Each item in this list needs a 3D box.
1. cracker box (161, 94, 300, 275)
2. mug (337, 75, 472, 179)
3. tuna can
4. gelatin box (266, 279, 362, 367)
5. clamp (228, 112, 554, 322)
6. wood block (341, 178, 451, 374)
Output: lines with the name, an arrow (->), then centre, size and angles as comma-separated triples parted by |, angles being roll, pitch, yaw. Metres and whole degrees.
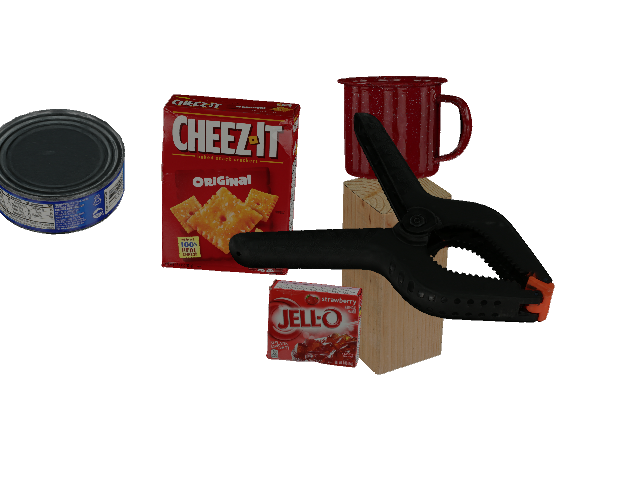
cracker box -> -0.115, -0.067, 1.344 | 0.164, 0.214, 0.072 | 5, 21, 2
mug -> 0.072, -0.096, 0.905 | 0.117, 0.081, 0.093 | 5, 13, 23
tuna can -> -0.167, -0.044, 0.679 | 0.086, 0.086, 0.034 | 4, -45, -5
gelatin box -> -0.006, 0.080, 1.023 | 0.089, 0.073, 0.030 | 5, 15, 9
clamp -> 0.054, 0.003, 0.720 | 0.210, 0.036, 0.164 | 33, 58, 27
wood block -> 0.082, 0.034, 1.203 | 0.090, 0.206, 0.090 | -14, 32, -24
